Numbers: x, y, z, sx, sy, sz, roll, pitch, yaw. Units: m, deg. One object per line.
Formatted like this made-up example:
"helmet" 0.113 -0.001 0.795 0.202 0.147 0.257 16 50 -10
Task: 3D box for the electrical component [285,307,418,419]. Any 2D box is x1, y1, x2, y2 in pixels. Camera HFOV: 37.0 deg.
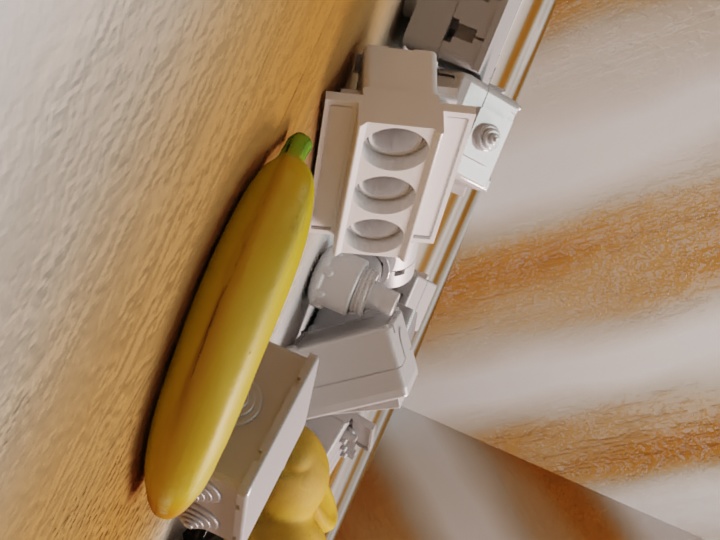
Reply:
"electrical component" -0.011 0.072 0.782 0.061 0.096 0.061 -46 121 -76

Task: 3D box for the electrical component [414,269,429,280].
"electrical component" 0.022 0.039 1.066 0.053 0.059 0.095 -46 158 -72

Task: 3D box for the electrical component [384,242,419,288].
"electrical component" 0.022 -0.020 0.888 0.055 0.055 0.047 -61 167 -44

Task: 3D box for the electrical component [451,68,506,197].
"electrical component" 0.082 -0.123 0.964 0.121 0.063 0.078 101 13 -66

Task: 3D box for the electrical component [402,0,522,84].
"electrical component" 0.088 -0.220 0.694 0.105 0.060 0.186 -24 137 -81

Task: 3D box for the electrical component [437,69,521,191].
"electrical component" 0.052 -0.094 0.695 0.096 0.061 0.061 24 -89 54

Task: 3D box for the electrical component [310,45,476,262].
"electrical component" 0.014 -0.065 0.614 0.121 0.079 0.063 103 -10 -57

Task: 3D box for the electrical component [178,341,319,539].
"electrical component" -0.066 0.091 0.585 0.099 0.048 0.099 104 11 -56

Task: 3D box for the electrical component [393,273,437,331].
"electrical component" 0.017 0.016 0.962 0.077 0.066 0.047 25 87 -55

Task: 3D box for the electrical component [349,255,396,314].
"electrical component" 0.000 0.000 0.818 0.055 0.045 0.045 -60 170 -51

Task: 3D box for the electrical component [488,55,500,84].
"electrical component" 0.079 -0.168 0.836 0.138 0.052 0.073 -54 165 -66

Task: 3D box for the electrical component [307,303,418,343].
"electrical component" 0.001 0.057 0.885 0.113 0.078 0.057 85 26 -77

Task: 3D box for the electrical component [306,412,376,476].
"electrical component" -0.030 0.132 0.892 0.063 0.079 0.121 -58 171 -15

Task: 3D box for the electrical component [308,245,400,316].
"electrical component" -0.003 0.013 0.761 0.048 0.062 0.048 23 90 -84
